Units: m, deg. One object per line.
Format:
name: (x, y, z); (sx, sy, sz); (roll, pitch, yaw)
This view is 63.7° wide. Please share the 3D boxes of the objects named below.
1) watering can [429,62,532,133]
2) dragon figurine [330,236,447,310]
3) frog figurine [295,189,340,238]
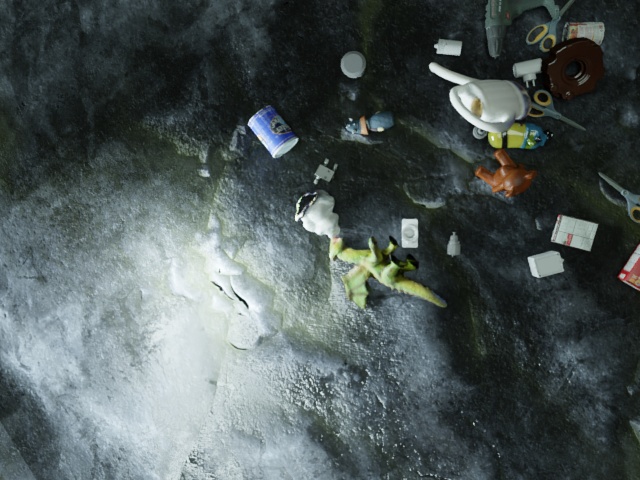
watering can: (0.484, -0.441, 1.544); (0.225, 0.101, 0.355); (-9, 51, -17)
dragon figurine: (0.189, 0.128, 1.674); (0.412, 0.123, 0.239); (48, 118, 6)
frog figurine: (0.005, -0.085, 1.691); (0.158, 0.124, 0.137); (32, 92, -30)
